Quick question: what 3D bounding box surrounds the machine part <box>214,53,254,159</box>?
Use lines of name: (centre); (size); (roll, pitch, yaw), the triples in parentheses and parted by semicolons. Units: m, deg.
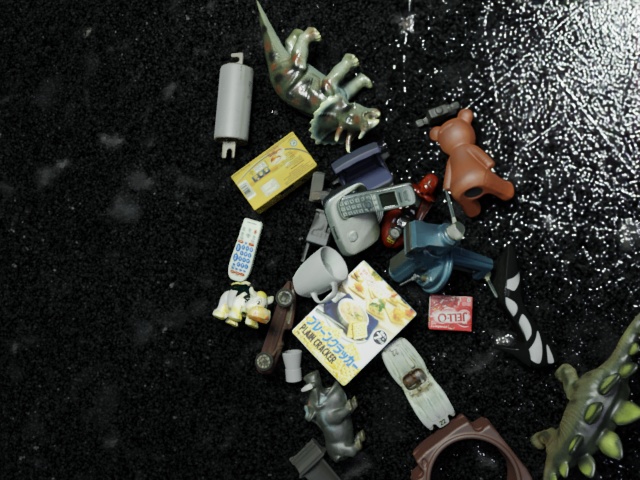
machine part: (-0.191, -0.301, 1.201); (0.079, 0.079, 0.243); (4, 84, 5)

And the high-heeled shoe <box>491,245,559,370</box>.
high-heeled shoe: (0.434, 0.140, 1.111); (0.145, 0.086, 0.248); (9, 87, -1)

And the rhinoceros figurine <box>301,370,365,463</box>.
rhinoceros figurine: (0.025, 0.364, 1.126); (0.112, 0.073, 0.190); (-22, 85, 13)

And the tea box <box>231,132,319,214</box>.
tea box: (-0.097, -0.146, 1.182); (0.170, 0.068, 0.098); (-34, 84, -1)

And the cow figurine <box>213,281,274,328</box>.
cow figurine: (-0.149, 0.131, 1.122); (0.068, 0.167, 0.098); (34, 64, -33)

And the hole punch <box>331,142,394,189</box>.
hole punch: (0.082, -0.158, 1.137); (0.142, 0.116, 0.092); (-29, 125, 7)

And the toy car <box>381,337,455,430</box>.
toy car: (0.203, 0.299, 1.121); (0.073, 0.056, 0.202); (-33, 82, 1)

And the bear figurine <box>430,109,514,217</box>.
bear figurine: (0.313, -0.167, 1.143); (0.120, 0.132, 0.196); (-32, 47, 34)

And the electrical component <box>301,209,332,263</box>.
electrical component: (-0.002, -0.003, 1.158); (0.048, 0.075, 0.119); (16, 82, 6)

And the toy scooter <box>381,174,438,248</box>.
toy scooter: (0.191, -0.064, 1.119); (0.075, 0.135, 0.184); (34, 89, 5)

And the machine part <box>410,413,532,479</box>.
machine part: (0.302, 0.475, 1.082); (0.201, 0.087, 0.201); (-37, 82, -1)

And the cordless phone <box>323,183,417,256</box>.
cordless phone: (0.110, -0.050, 1.072); (0.184, 0.089, 0.146); (-9, 123, 22)

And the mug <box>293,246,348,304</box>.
mug: (-0.002, 0.085, 1.122); (0.107, 0.080, 0.109); (-37, 57, 33)

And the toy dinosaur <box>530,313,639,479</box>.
toy dinosaur: (0.527, 0.311, 1.024); (0.105, 0.198, 0.471); (23, 88, 3)

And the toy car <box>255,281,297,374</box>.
toy car: (-0.087, 0.186, 1.140); (0.053, 0.089, 0.202); (18, 85, 6)

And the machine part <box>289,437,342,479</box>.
machine part: (0.006, 0.490, 1.128); (0.084, 0.039, 0.139); (-40, 81, -6)

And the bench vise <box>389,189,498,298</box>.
bench vise: (0.261, 0.034, 1.090); (0.240, 0.223, 0.129); (15, 46, -20)

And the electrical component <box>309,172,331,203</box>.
electrical component: (0.003, -0.106, 1.159); (0.045, 0.102, 0.078); (11, 95, 2)

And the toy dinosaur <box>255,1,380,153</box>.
toy dinosaur: (-0.029, -0.345, 1.179); (0.405, 0.131, 0.192); (36, 88, 13)

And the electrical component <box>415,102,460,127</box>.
electrical component: (0.255, -0.272, 1.169); (0.094, 0.063, 0.021); (-19, 84, 4)
